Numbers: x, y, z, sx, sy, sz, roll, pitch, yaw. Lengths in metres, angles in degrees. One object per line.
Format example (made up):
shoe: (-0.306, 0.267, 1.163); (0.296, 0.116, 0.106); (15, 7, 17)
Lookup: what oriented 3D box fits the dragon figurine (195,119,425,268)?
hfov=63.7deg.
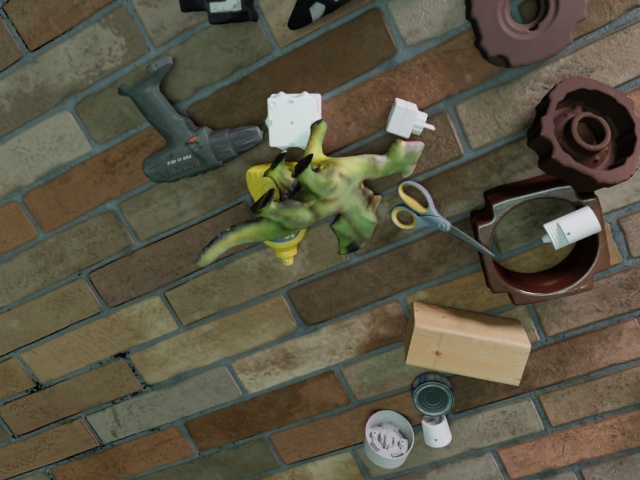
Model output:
dragon figurine: (0.003, -0.044, 0.884); (0.240, 0.407, 0.125); (38, 18, -32)
